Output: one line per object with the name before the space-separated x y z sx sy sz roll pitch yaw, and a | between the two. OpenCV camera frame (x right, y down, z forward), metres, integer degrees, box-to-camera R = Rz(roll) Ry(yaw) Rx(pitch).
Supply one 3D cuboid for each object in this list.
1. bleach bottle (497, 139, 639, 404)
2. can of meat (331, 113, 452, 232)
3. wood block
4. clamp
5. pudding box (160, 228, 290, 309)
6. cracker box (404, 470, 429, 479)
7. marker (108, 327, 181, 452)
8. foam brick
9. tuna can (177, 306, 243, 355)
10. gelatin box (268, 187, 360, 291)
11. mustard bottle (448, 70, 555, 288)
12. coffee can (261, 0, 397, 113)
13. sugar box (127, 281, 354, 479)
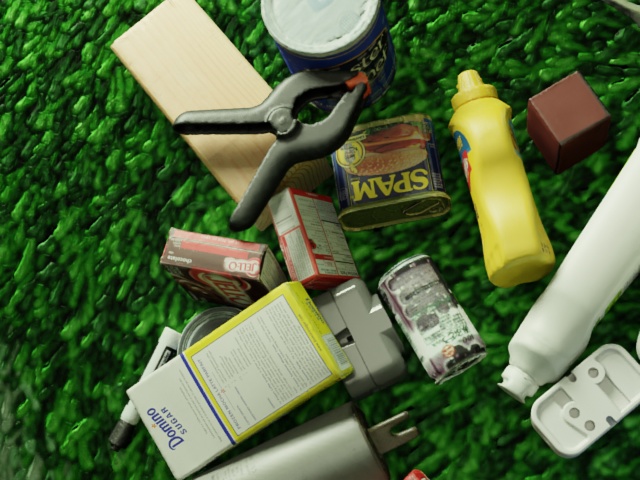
bleach bottle | 0.231 0.026 0.888 0.068 0.102 0.251 35 83 20
can of meat | 0.062 -0.061 0.969 0.102 0.057 0.084 -10 71 7
wood block | -0.091 -0.121 0.996 0.091 0.090 0.206 -39 72 -2
clamp | -0.040 -0.099 0.913 0.171 0.039 0.120 -38 78 -7
pudding box | -0.081 0.030 0.942 0.090 0.113 0.039 11 74 13
cracker box | 0.058 0.318 0.862 0.213 0.072 0.164 -44 72 -1
marker | -0.161 0.138 0.978 0.020 0.020 0.121 24 82 16
foam brick | 0.218 -0.102 0.939 0.053 0.078 0.051 -31 72 0
tuna can | -0.085 0.103 0.965 0.086 0.033 0.086 -3 75 10
gelatin box | -0.006 0.001 0.955 0.030 0.073 0.089 -27 72 27
mustard bottle | 0.152 -0.059 0.929 0.058 0.096 0.191 -15 74 8
coffee can | 0.012 -0.187 0.966 0.103 0.140 0.103 -3 75 10
sugar box | -0.069 0.120 0.909 0.176 0.048 0.093 -34 80 17
